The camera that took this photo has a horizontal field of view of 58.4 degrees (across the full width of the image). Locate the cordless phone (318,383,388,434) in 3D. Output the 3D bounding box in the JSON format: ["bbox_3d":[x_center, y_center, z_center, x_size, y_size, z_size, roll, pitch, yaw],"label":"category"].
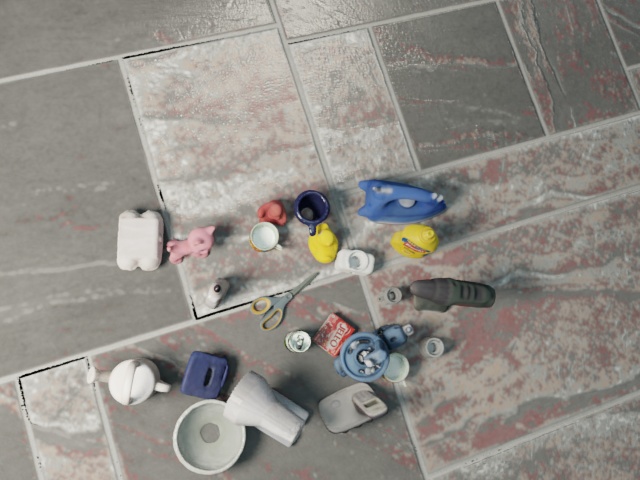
[{"bbox_3d":[0.082,0.407,1.362,0.148,0.185,0.094,-24,84,-13],"label":"cordless phone"}]

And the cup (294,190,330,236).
[{"bbox_3d":[-0.025,-0.061,1.474,0.092,0.095,0.118,-2,80,-10],"label":"cup"}]

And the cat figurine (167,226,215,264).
[{"bbox_3d":[-0.312,0.009,1.399,0.128,0.117,0.067,-15,83,-12],"label":"cat figurine"}]

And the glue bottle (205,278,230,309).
[{"bbox_3d":[-0.245,0.123,1.362,0.037,0.173,0.078,28,76,-4],"label":"glue bottle"}]

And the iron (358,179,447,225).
[{"bbox_3d":[0.233,-0.109,1.505,0.258,0.141,0.119,3,79,-9],"label":"iron"}]

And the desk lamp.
[{"bbox_3d":[-0.116,0.394,1.315,0.203,0.213,0.118,32,76,-3],"label":"desk lamp"}]

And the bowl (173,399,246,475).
[{"bbox_3d":[-0.259,0.459,1.349,0.167,0.074,0.167,2,80,-10],"label":"bowl"}]

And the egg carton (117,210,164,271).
[{"bbox_3d":[-0.439,0.001,1.403,0.107,0.069,0.150,0,80,-10],"label":"egg carton"}]

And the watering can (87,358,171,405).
[{"bbox_3d":[-0.427,0.319,1.283,0.173,0.194,0.101,-9,81,-11],"label":"watering can"}]

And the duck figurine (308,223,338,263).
[{"bbox_3d":[0.014,0.005,1.474,0.077,0.086,0.104,-9,82,-11],"label":"duck figurine"}]

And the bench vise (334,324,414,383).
[{"bbox_3d":[0.135,0.255,1.381,0.121,0.219,0.207,43,76,0],"label":"bench vise"}]

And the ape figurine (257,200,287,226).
[{"bbox_3d":[-0.117,-0.071,1.461,0.078,0.092,0.076,37,76,-2],"label":"ape figurine"}]

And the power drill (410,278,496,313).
[{"bbox_3d":[0.309,0.139,1.439,0.230,0.208,0.076,4,79,-9],"label":"power drill"}]

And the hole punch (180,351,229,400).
[{"bbox_3d":[-0.272,0.321,1.363,0.101,0.091,0.109,17,77,-6],"label":"hole punch"}]
